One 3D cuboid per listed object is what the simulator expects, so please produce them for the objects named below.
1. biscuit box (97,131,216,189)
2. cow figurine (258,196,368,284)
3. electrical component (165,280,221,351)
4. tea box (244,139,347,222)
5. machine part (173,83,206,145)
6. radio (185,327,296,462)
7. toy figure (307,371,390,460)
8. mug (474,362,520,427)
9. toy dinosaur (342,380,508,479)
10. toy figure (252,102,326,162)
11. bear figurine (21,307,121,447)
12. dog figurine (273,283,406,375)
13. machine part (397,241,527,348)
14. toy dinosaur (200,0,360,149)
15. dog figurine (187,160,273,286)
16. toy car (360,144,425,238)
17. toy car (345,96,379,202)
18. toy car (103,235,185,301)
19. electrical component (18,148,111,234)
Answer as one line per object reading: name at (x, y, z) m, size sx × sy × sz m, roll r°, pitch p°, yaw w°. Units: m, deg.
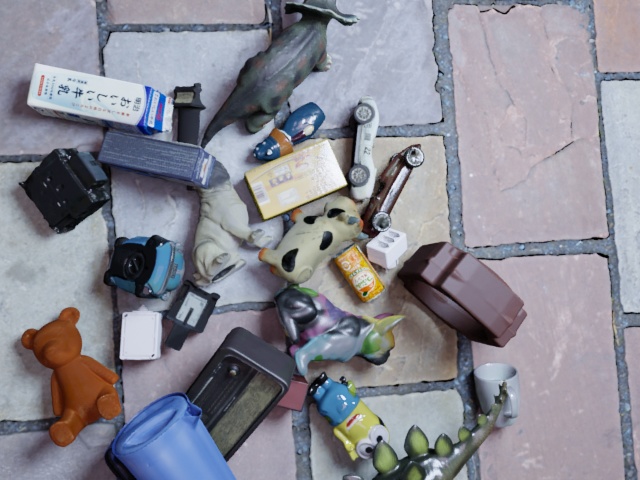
biscuit box at (-0.286, -0.141, 0.936) m, size 0.203 × 0.059 × 0.062 m, roll 14°, pitch 85°, yaw 18°
cow figurine at (-0.002, -0.003, 0.969) m, size 0.127 × 0.085 × 0.195 m, roll 28°, pitch 69°, yaw 36°
electrical component at (-0.237, 0.139, 0.974) m, size 0.075 × 0.048 × 0.119 m, roll 23°, pitch 85°, yaw -6°
tea box at (-0.047, -0.110, 1.001) m, size 0.170 × 0.068 × 0.098 m, roll -22°, pitch 91°, yaw -9°
machine part at (-0.245, -0.213, 0.983) m, size 0.084 × 0.039 × 0.138 m, roll 6°, pitch 95°, yaw 35°
radio at (-0.155, 0.267, 0.920) m, size 0.131 × 0.073 × 0.229 m, roll 36°, pitch 111°, yaw -3°
toy figure at (0.056, 0.319, 0.991) m, size 0.180 × 0.089 × 0.082 m, roll 44°, pitch 110°, yaw 6°
mug at (0.347, 0.302, 1.021) m, size 0.081 × 0.110 × 0.107 m, roll -13°, pitch 103°, yaw -13°
toy dinosaur at (0.168, 0.432, 0.949) m, size 0.471 × 0.105 × 0.198 m, roll -39°, pitch 121°, yaw -6°
toy figure at (-0.058, -0.195, 1.006) m, size 0.154 × 0.064 × 0.057 m, roll -42°, pitch 108°, yaw -8°
bear figurine at (-0.423, 0.221, 0.908) m, size 0.120 × 0.132 × 0.195 m, roll -27°, pitch 97°, yaw -12°
dog figurine at (0.040, 0.151, 0.986) m, size 0.219 × 0.108 × 0.191 m, roll -17°, pitch 87°, yaw -13°
machine part at (0.252, 0.094, 0.965) m, size 0.201 × 0.201 × 0.087 m, roll 40°, pitch 81°, yaw -4°
toy dinosaur at (-0.072, -0.305, 0.946) m, size 0.131 × 0.192 × 0.405 m, roll 38°, pitch 82°, yaw -3°
dog figurine at (-0.202, -0.034, 0.973) m, size 0.172 × 0.121 × 0.190 m, roll -38°, pitch 79°, yaw -12°
toy car at (0.130, -0.096, 1.013) m, size 0.053 × 0.089 × 0.202 m, roll 28°, pitch 85°, yaw -10°
toy car at (0.081, -0.172, 1.019) m, size 0.056 × 0.073 × 0.201 m, roll 5°, pitch 87°, yaw -4°
toy car at (-0.294, 0.052, 0.939) m, size 0.162 × 0.102 × 0.109 m, roll 3°, pitch 74°, yaw 32°
electrical component at (-0.435, -0.092, 0.931) m, size 0.134 × 0.058 × 0.115 m, roll -36°, pitch 94°, yaw 17°
